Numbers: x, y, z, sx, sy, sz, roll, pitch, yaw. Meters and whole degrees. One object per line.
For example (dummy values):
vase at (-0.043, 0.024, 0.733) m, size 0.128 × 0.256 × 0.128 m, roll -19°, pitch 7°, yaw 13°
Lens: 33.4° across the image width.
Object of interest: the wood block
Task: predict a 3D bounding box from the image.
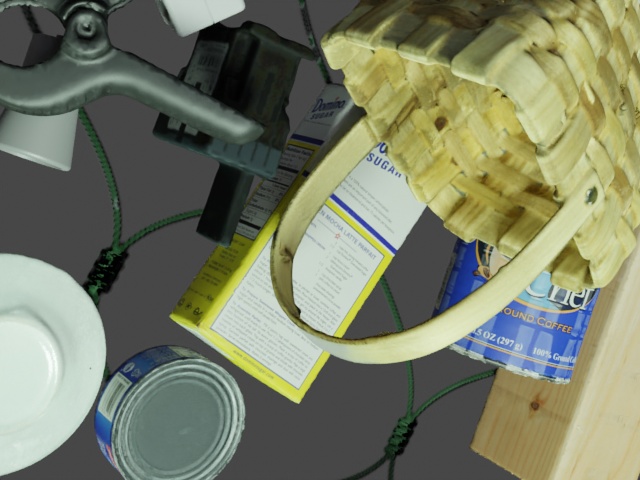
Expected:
wood block at (0.200, 0.079, 0.781) m, size 0.090 × 0.091 × 0.206 m, roll 19°, pitch 93°, yaw -34°

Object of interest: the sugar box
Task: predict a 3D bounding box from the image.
sugar box at (-0.004, 0.001, 0.657) m, size 0.093 × 0.048 × 0.176 m, roll 41°, pitch 76°, yaw -34°

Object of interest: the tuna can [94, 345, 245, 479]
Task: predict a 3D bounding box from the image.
tuna can at (-0.090, 0.107, 0.636) m, size 0.086 × 0.034 × 0.086 m, roll -9°, pitch 107°, yaw -31°

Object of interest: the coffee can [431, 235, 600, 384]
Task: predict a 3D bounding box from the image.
coffee can at (0.140, 0.013, 0.717) m, size 0.102 × 0.103 × 0.140 m, roll 15°, pitch 94°, yaw -35°

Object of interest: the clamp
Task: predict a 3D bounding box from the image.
clamp at (-0.107, -0.112, 0.519) m, size 0.171 × 0.039 × 0.120 m, roll 3°, pitch 88°, yaw -14°
